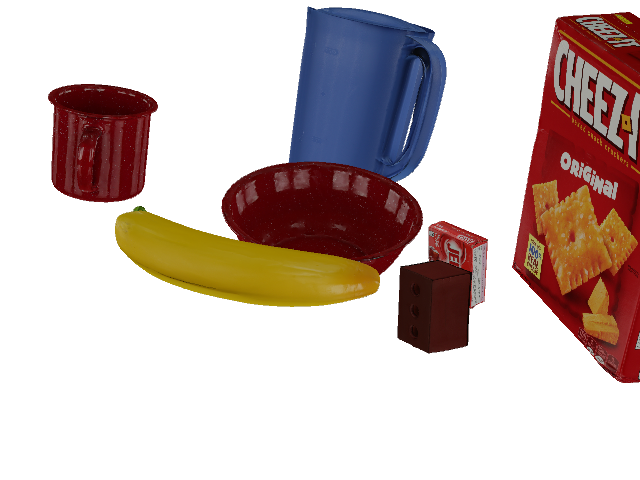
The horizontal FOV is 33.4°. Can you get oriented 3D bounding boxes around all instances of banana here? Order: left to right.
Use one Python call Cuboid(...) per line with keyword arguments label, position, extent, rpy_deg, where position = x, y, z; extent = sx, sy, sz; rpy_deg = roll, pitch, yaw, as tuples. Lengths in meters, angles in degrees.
Cuboid(label="banana", position=(-0.062, 0.009, 0.675), extent=(0.198, 0.037, 0.069), rpy_deg=(17, 35, 27))

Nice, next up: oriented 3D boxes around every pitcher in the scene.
Cuboid(label="pitcher", position=(0.038, -0.114, 1.110), extent=(0.145, 0.243, 0.149), rpy_deg=(10, 16, -2))

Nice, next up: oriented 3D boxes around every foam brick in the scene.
Cuboid(label="foam brick", position=(0.111, 0.064, 1.046), extent=(0.051, 0.078, 0.053), rpy_deg=(-10, 19, -33))

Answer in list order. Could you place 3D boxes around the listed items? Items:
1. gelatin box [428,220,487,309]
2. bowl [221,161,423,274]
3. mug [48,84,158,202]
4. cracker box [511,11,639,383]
Cuboid(label="gelatin box", position=(0.166, 0.029, 1.299), extent=(0.030, 0.089, 0.073), rpy_deg=(-23, 34, -34))
Cuboid(label="bowl", position=(0.000, -0.004, 0.866), extent=(0.162, 0.055, 0.162), rpy_deg=(3, 31, -2))
Cuboid(label="mug", position=(-0.191, -0.079, 0.921), extent=(0.093, 0.081, 0.117), rpy_deg=(7, 23, -5))
Cuboid(label="cracker box", position=(0.213, -0.032, 0.755), extent=(0.072, 0.214, 0.164), rpy_deg=(-7, 32, -17))
